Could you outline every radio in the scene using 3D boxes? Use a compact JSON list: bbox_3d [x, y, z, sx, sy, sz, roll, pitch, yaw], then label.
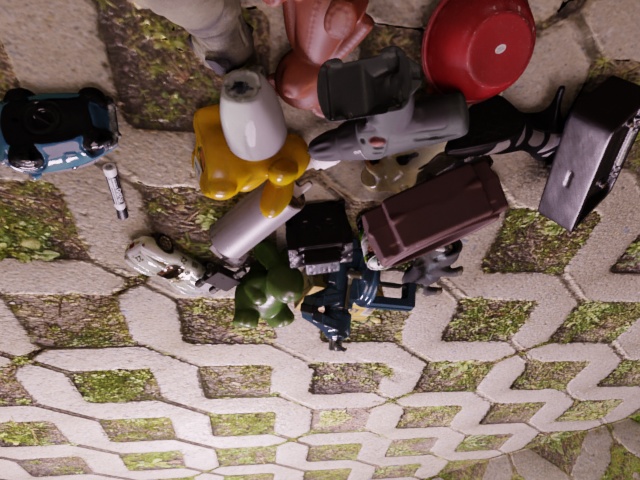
[{"bbox_3d":[0.429,-0.132,0.844,0.131,0.073,0.229,-38,148,-21],"label":"radio"}]

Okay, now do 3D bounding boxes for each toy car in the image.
[{"bbox_3d":[-0.271,0.053,1.010,0.073,0.056,0.201,-28,137,24],"label":"toy car"},{"bbox_3d":[-0.350,-0.140,0.727,0.162,0.109,0.103,-12,166,-14],"label":"toy car"}]

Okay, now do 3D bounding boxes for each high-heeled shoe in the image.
[{"bbox_3d":[0.272,-0.140,0.797,0.249,0.086,0.145,-25,146,-16],"label":"high-heeled shoe"}]

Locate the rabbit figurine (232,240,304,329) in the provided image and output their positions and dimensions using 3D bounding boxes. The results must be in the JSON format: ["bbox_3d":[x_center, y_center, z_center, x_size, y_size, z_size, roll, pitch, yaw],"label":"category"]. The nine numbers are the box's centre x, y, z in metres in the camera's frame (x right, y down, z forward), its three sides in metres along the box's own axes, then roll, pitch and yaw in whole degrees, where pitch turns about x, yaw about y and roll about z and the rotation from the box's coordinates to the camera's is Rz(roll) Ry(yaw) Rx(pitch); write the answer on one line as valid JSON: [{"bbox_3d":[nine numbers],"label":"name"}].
[{"bbox_3d":[-0.078,0.083,1.006,0.121,0.159,0.170,14,156,-28],"label":"rabbit figurine"}]

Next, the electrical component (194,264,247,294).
[{"bbox_3d":[-0.183,0.070,0.997,0.094,0.021,0.063,-30,139,25],"label":"electrical component"}]

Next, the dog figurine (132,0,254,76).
[{"bbox_3d":[-0.128,-0.243,0.575,0.121,0.172,0.190,-9,136,19],"label":"dog figurine"}]

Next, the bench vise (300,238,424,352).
[{"bbox_3d":[0.090,0.106,1.024,0.240,0.223,0.129,7,163,-20],"label":"bench vise"}]

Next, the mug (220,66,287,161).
[{"bbox_3d":[-0.083,-0.170,0.672,0.081,0.109,0.107,12,161,7],"label":"mug"}]

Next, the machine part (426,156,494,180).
[{"bbox_3d":[0.219,-0.108,0.896,0.139,0.039,0.084,-29,162,18],"label":"machine part"}]

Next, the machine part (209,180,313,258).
[{"bbox_3d":[-0.108,-0.040,0.905,0.079,0.079,0.243,28,131,-37],"label":"machine part"}]

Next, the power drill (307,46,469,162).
[{"bbox_3d":[0.064,-0.150,0.670,0.232,0.086,0.207,-7,166,18],"label":"power drill"}]

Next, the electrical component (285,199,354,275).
[{"bbox_3d":[-0.002,-0.003,0.926,0.115,0.134,0.058,-9,142,-2],"label":"electrical component"}]

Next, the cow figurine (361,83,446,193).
[{"bbox_3d":[0.142,-0.140,0.823,0.195,0.085,0.127,-36,129,29],"label":"cow figurine"}]

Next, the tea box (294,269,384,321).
[{"bbox_3d":[0.037,0.109,1.128,0.169,0.068,0.098,16,135,-25],"label":"tea box"}]

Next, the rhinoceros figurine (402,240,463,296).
[{"bbox_3d":[0.225,0.038,1.076,0.112,0.073,0.190,12,141,-7],"label":"rhinoceros figurine"}]

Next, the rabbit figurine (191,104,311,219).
[{"bbox_3d":[-0.087,-0.116,0.775,0.173,0.162,0.121,-9,133,-29],"label":"rabbit figurine"}]

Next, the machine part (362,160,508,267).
[{"bbox_3d":[0.171,-0.032,0.822,0.201,0.087,0.201,-25,170,2],"label":"machine part"}]

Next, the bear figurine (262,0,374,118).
[{"bbox_3d":[-0.018,-0.228,0.649,0.120,0.132,0.195,31,132,3],"label":"bear figurine"}]
